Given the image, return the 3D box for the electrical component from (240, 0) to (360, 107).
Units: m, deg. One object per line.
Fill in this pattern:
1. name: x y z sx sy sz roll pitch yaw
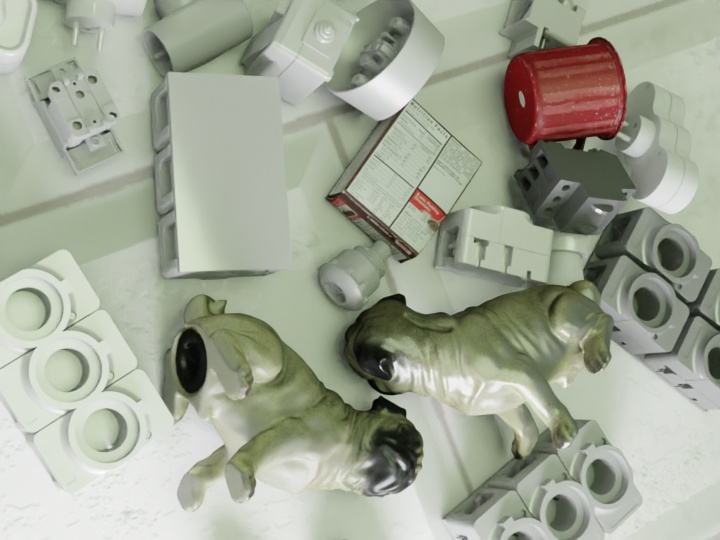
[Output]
1. electrical component: -0.049 -0.182 0.856 0.061 0.096 0.061 29 73 -16

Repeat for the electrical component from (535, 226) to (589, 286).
1. electrical component: 0.182 -0.008 0.966 0.045 0.045 0.055 11 79 -23

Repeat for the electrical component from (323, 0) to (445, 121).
1. electrical component: 0.020 -0.175 0.888 0.064 0.099 0.099 36 71 -22

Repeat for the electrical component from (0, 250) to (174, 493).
1. electrical component: -0.213 0.072 0.769 0.089 0.062 0.150 -34 98 -24

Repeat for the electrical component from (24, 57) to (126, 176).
1. electrical component: -0.208 -0.116 0.794 0.042 0.064 0.081 -30 96 -23

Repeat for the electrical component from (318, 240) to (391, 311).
1. electrical component: 0.000 0.000 0.884 0.062 0.048 0.048 -43 101 -29

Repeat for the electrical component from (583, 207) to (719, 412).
1. electrical component: 0.299 0.038 1.004 0.186 0.060 0.105 37 71 -16

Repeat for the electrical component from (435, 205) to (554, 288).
1. electrical component: 0.117 -0.022 0.935 0.089 0.050 0.055 13 79 -22

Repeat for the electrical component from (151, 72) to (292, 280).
1. electrical component: -0.109 -0.070 0.833 0.089 0.062 0.150 -2 84 -24

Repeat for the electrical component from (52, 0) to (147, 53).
1. electrical component: -0.204 -0.205 0.818 0.077 0.044 0.079 8 81 -23

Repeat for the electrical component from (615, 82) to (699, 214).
1. electrical component: 0.261 -0.120 0.989 0.074 0.052 0.138 21 48 -20

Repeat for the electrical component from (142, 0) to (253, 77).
1. electrical component: -0.137 -0.202 0.847 0.077 0.044 0.079 -33 98 -24

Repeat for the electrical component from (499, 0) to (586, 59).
1. electrical component: 0.170 -0.230 0.990 0.064 0.042 0.081 24 75 -22

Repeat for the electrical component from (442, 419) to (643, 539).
1. electrical component: 0.160 0.205 0.920 0.150 0.062 0.089 -35 98 -24

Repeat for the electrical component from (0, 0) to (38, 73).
1. electrical component: -0.286 -0.180 0.770 0.095 0.059 0.053 14 78 -22
